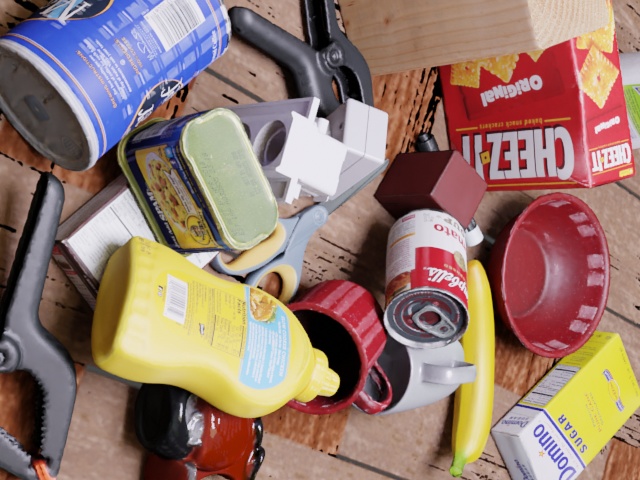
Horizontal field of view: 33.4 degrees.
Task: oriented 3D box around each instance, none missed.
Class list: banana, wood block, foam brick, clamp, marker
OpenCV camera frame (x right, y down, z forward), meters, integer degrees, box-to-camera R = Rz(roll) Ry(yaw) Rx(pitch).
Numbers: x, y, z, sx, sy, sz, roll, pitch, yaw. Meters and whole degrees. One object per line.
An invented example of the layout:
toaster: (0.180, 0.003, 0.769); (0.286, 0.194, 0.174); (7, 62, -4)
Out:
banana: (0.144, 0.120, 0.993); (0.069, 0.037, 0.198); (47, 46, -77)
wood block: (0.118, -0.195, 0.872); (0.090, 0.207, 0.090); (-24, 105, -35)
foam brick: (0.098, -0.044, 0.941); (0.053, 0.078, 0.051); (44, 67, -30)
clamp: (-0.008, -0.149, 0.880); (0.120, 0.039, 0.171); (-38, 113, -31)
clamp: (-0.212, 0.066, 0.714); (0.164, 0.036, 0.210); (-30, 111, -18)
marker: (0.120, -0.048, 0.996); (0.020, 0.020, 0.121); (-42, 115, -30)

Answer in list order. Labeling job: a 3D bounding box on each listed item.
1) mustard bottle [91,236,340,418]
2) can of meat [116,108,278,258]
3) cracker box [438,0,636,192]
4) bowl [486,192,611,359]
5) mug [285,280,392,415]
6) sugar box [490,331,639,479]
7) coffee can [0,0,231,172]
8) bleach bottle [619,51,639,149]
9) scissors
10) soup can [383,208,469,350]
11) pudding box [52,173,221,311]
mustard bottle: (-0.065, 0.074, 0.758); (0.191, 0.058, 0.096); (25, 46, -29)
can of meat: (-0.084, -0.039, 0.746); (0.057, 0.084, 0.102); (-36, 110, -34)
cracker box: (0.181, -0.152, 0.950); (0.071, 0.164, 0.214); (-15, 100, -35)
bowl: (0.214, 0.034, 1.047); (0.161, 0.055, 0.162); (-1, 91, -38)
mug: (0.014, 0.089, 0.852); (0.117, 0.093, 0.081); (44, 26, 3)
sugar box: (0.256, 0.179, 1.089); (0.176, 0.048, 0.093); (-40, 114, -32)
coffee can: (-0.145, -0.129, 0.733); (0.140, 0.103, 0.102); (-46, 117, -28)
bleach bottle: (0.294, -0.124, 0.982); (0.068, 0.251, 0.102); (-49, 118, -27)
scissors: (-0.006, 0.001, 0.900); (0.201, 0.016, 0.096); (-20, 105, -36)
soup can: (0.088, 0.031, 0.881); (0.068, 0.069, 0.102); (46, 31, -29)
pudding box: (-0.133, 0.001, 0.786); (0.113, 0.039, 0.090); (-46, 115, -31)
